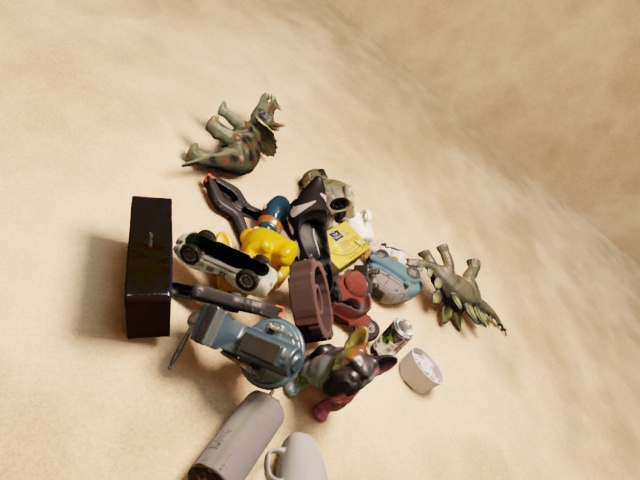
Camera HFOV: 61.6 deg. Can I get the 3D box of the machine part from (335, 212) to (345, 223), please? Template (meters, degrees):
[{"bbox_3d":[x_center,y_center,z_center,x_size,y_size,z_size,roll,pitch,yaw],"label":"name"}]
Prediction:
[{"bbox_3d":[0.063,-0.093,1.512,0.084,0.039,0.139,34,32,-26],"label":"machine part"}]

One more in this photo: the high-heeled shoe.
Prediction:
[{"bbox_3d":[-0.002,-0.004,1.178,0.086,0.248,0.145,-10,35,-35],"label":"high-heeled shoe"}]

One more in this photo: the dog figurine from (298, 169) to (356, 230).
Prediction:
[{"bbox_3d":[0.017,-0.140,1.407,0.121,0.172,0.191,26,42,-40],"label":"dog figurine"}]

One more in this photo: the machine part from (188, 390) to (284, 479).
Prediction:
[{"bbox_3d":[-0.125,0.314,0.829,0.079,0.079,0.243,43,34,2],"label":"machine part"}]

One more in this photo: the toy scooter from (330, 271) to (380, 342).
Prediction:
[{"bbox_3d":[0.061,0.141,1.215,0.135,0.075,0.184,15,45,-28],"label":"toy scooter"}]

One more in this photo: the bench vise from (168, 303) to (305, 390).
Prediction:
[{"bbox_3d":[-0.113,0.187,0.929,0.240,0.224,0.129,48,51,-61],"label":"bench vise"}]

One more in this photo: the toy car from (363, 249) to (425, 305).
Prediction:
[{"bbox_3d":[0.172,0.104,1.342,0.162,0.109,0.103,35,51,5],"label":"toy car"}]

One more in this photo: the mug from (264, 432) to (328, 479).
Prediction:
[{"bbox_3d":[-0.042,0.364,0.862,0.109,0.080,0.107,23,26,-18],"label":"mug"}]

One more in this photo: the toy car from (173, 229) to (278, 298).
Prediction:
[{"bbox_3d":[-0.175,0.041,0.996,0.202,0.056,0.073,24,33,6],"label":"toy car"}]

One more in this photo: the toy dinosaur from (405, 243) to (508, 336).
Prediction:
[{"bbox_3d":[0.389,0.147,1.480,0.471,0.105,0.198,24,56,-36],"label":"toy dinosaur"}]

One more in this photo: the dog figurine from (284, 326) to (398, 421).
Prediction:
[{"bbox_3d":[0.050,0.227,0.976,0.108,0.219,0.191,47,35,2],"label":"dog figurine"}]

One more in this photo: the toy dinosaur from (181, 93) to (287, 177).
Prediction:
[{"bbox_3d":[-0.205,-0.229,1.339,0.192,0.131,0.405,32,41,-13],"label":"toy dinosaur"}]

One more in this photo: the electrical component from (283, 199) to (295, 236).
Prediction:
[{"bbox_3d":[-0.049,-0.046,1.310,0.048,0.075,0.119,-9,64,-51],"label":"electrical component"}]

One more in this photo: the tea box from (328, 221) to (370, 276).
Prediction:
[{"bbox_3d":[0.039,0.027,1.323,0.098,0.068,0.169,47,35,7],"label":"tea box"}]

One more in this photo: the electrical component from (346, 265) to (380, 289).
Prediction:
[{"bbox_3d":[0.103,0.093,1.315,0.021,0.094,0.063,20,73,-53],"label":"electrical component"}]

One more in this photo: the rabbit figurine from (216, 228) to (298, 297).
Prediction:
[{"bbox_3d":[-0.148,0.049,1.080,0.162,0.122,0.173,38,53,0],"label":"rabbit figurine"}]

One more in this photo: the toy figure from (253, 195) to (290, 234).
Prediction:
[{"bbox_3d":[-0.107,-0.042,1.215,0.064,0.057,0.154,4,40,15],"label":"toy figure"}]

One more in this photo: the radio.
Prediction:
[{"bbox_3d":[-0.288,0.046,0.913,0.073,0.131,0.230,2,47,-16],"label":"radio"}]

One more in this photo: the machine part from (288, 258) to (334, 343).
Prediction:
[{"bbox_3d":[-0.018,0.123,1.079,0.179,0.056,0.179,-13,91,-81],"label":"machine part"}]

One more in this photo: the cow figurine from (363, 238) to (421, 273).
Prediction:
[{"bbox_3d":[0.188,0.045,1.449,0.167,0.068,0.098,31,30,-21],"label":"cow figurine"}]
